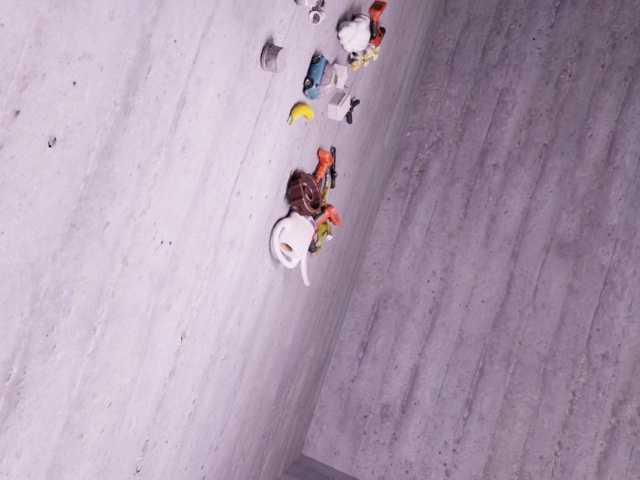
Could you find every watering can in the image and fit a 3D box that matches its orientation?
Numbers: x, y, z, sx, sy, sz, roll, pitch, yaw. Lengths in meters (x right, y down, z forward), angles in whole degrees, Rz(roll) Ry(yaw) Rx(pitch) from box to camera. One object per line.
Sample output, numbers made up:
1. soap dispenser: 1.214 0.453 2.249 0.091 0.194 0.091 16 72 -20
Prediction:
1. watering can: -0.086 0.020 2.049 0.228 0.104 0.341 -64 143 -26

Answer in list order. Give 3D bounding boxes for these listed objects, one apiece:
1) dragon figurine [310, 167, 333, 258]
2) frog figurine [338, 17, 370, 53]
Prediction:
1. dragon figurine: 0.007 -0.118 2.351 0.242 0.122 0.411 141 -41 -86
2. frog figurine: 0.132 -0.794 1.983 0.137 0.123 0.160 -55 178 8
